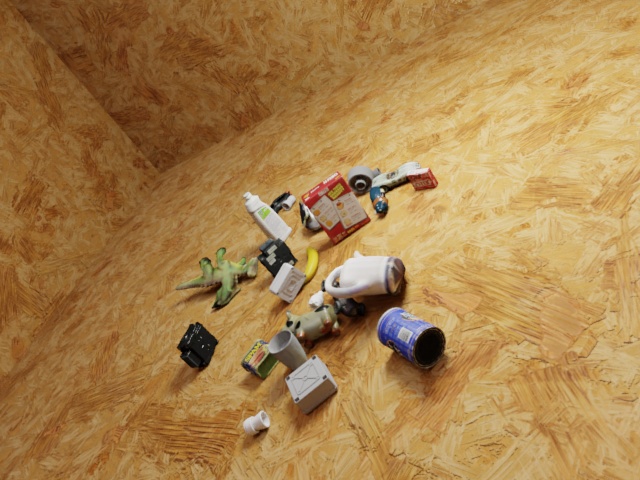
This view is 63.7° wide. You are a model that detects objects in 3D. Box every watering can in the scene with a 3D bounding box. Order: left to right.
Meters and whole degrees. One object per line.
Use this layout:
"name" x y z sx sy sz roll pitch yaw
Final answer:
"watering can" 0.145 0.089 1.525 0.224 0.103 0.353 -4 17 21

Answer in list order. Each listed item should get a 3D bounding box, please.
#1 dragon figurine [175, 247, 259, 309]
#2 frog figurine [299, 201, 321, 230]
"dragon figurine" -0.408 0.170 2.051 0.408 0.120 0.248 -32 36 10
"frog figurine" 0.006 -0.102 2.030 0.160 0.122 0.138 -5 11 -17
